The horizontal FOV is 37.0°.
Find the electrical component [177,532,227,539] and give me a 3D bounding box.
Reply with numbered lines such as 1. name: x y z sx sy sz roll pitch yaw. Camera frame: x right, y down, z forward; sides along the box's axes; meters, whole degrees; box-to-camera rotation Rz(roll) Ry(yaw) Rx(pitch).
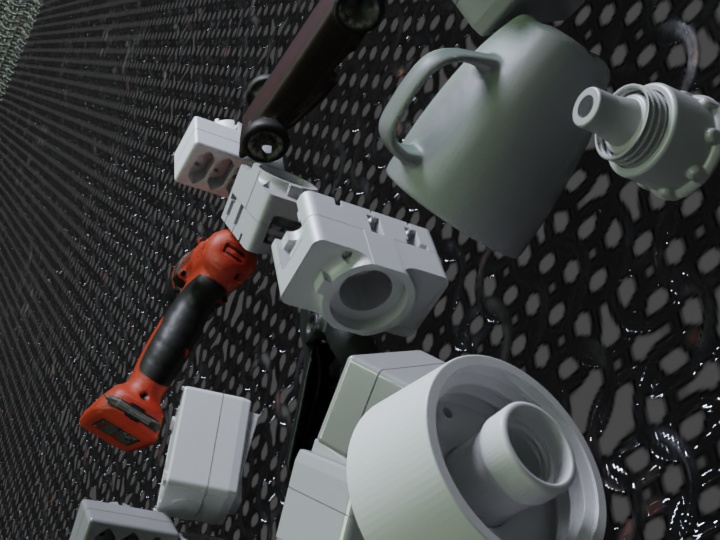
1. electrical component: -0.112 0.221 0.766 0.089 0.050 0.055 0 75 64

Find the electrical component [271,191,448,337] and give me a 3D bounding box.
1. electrical component: 0.000 0.000 0.631 0.050 0.089 0.055 -57 29 30

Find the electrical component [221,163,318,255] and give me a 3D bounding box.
1. electrical component: -0.068 -0.048 0.846 0.055 0.050 0.089 -67 26 12

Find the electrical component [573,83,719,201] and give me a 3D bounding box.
1. electrical component: 0.120 -0.059 0.457 0.048 0.062 0.048 -42 39 47

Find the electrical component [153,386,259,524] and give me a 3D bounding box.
1. electrical component: -0.114 0.134 0.809 0.061 0.061 0.096 117 163 -52

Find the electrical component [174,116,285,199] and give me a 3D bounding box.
1. electrical component: -0.115 -0.105 0.936 0.047 0.083 0.075 -53 32 36

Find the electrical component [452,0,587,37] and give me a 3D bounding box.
1. electrical component: 0.084 -0.160 0.550 0.061 0.096 0.062 56 137 8

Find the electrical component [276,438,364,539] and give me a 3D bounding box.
1. electrical component: 0.000 0.129 0.584 0.096 0.062 0.061 1 75 64

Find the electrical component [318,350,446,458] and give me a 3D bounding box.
1. electrical component: 0.036 0.078 0.541 0.076 0.083 0.047 25 99 26

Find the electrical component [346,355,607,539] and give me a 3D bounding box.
1. electrical component: 0.055 0.087 0.451 0.060 0.108 0.108 -43 38 37

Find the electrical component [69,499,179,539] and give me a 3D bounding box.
1. electrical component: -0.175 0.191 0.775 0.077 0.066 0.047 26 98 66
